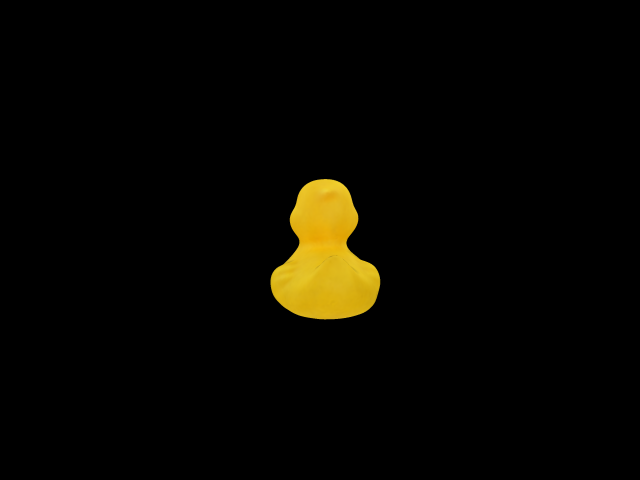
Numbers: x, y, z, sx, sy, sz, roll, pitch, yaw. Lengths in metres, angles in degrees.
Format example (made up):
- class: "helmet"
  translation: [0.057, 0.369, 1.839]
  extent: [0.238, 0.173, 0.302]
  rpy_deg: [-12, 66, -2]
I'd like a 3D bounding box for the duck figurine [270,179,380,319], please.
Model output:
- class: "duck figurine"
  translation: [0.004, 0.001, 0.400]
  extent: [0.077, 0.086, 0.104]
  rpy_deg: [-2, 14, -7]
